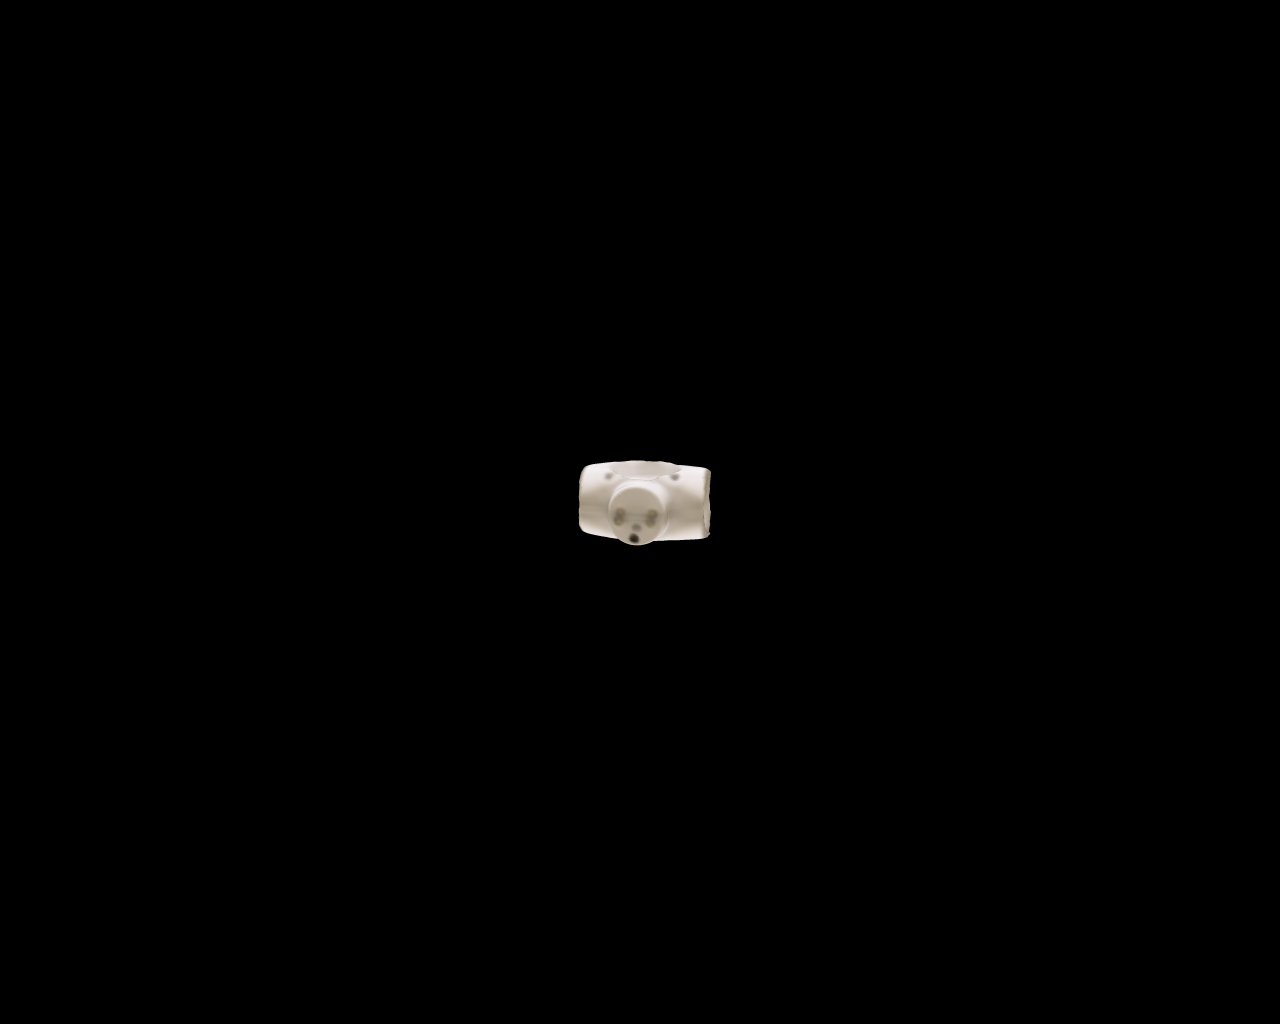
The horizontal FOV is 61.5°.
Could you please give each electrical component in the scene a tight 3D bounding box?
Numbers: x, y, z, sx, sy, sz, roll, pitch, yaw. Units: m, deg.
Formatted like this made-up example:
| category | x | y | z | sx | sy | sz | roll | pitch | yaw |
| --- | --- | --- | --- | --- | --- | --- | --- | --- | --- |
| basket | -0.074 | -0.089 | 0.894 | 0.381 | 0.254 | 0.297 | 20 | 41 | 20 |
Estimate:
| category | x | y | z | sx | sy | sz | roll | pitch | yaw |
| --- | --- | --- | --- | --- | --- | --- | --- | --- | --- |
| electrical component | 0.001 | -0.003 | 0.650 | 0.077 | 0.044 | 0.079 | 3 | 16 | 9 |
